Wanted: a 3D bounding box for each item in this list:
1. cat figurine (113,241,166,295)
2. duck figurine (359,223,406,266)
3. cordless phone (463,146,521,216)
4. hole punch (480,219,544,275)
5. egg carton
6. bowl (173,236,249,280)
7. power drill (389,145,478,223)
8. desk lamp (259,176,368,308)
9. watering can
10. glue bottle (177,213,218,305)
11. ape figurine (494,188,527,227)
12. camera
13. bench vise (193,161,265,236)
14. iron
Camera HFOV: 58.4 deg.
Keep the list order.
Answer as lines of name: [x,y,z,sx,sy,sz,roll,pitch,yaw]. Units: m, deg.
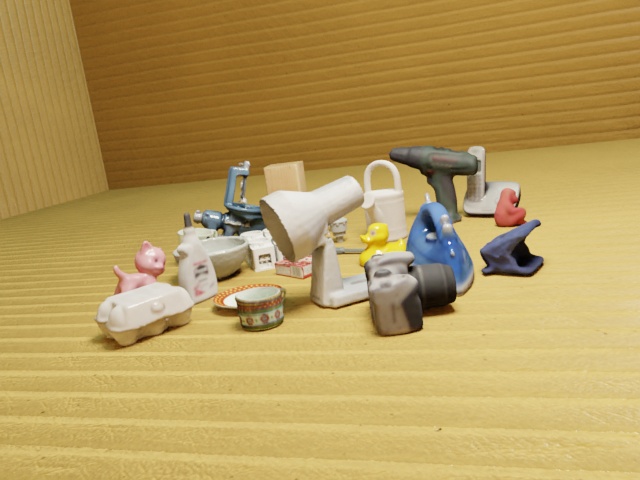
cat figurine: [-0.362,0.061,1.165,0.067,0.118,0.128,5,18,42]
duck figurine: [0.130,0.006,1.207,0.104,0.086,0.077,-10,13,-10]
cordless phone: [0.452,-0.157,1.516,0.147,0.185,0.094,1,16,34]
hole punch: [0.350,0.010,1.052,0.100,0.091,0.109,2,16,35]
egg carton: [-0.295,0.122,0.970,0.151,0.069,0.107,-18,17,-40]
bowl: [-0.234,0.046,1.260,0.167,0.075,0.167,-7,13,2]
power drill: [0.302,-0.149,1.513,0.229,0.208,0.076,-3,14,18]
desk lamp: [0.009,0.004,0.995,0.204,0.214,0.117,-12,14,-22]
watering can: [0.155,-0.097,1.398,0.100,0.194,0.173,-5,13,10]
glue bottle: [-0.243,0.033,1.098,0.037,0.173,0.078,2,16,34]
ape figurine: [0.460,-0.082,1.393,0.076,0.092,0.078,-7,13,0]
camera: [0.140,0.070,0.884,0.136,0.101,0.143,-7,13,2]
bench vise: [-0.240,-0.098,1.567,0.208,0.220,0.121,-14,15,-28]
iron: [0.224,-0.002,1.063,0.118,0.141,0.258,-7,13,0]
